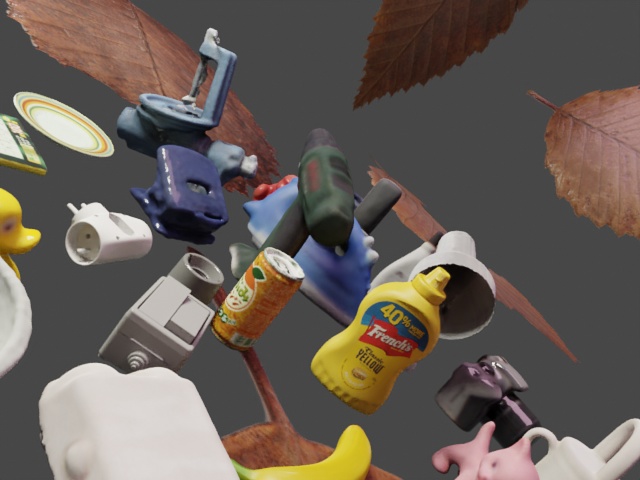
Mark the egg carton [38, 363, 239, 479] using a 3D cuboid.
[{"bbox_3d":[-0.113,0.143,0.355,0.108,0.069,0.150,20,25,-50],"label":"egg carton"}]

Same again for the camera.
[{"bbox_3d":[0.268,0.247,0.859,0.136,0.100,0.144,49,18,31],"label":"camera"}]

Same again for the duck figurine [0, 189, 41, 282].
[{"bbox_3d":[-0.256,-0.004,0.411,0.105,0.086,0.077,28,19,-33],"label":"duck figurine"}]

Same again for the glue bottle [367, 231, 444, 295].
[{"bbox_3d":[0.164,0.053,1.033,0.078,0.173,0.037,39,16,3],"label":"glue bottle"}]

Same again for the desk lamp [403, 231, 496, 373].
[{"bbox_3d":[0.157,0.088,0.845,0.118,0.213,0.203,37,16,-5],"label":"desk lamp"}]

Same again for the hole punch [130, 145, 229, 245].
[{"bbox_3d":[-0.169,-0.057,0.744,0.101,0.091,0.109,48,18,29],"label":"hole punch"}]

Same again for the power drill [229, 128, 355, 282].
[{"bbox_3d":[-0.033,-0.034,0.768,0.076,0.208,0.229,30,18,-27],"label":"power drill"}]

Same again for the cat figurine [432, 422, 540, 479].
[{"bbox_3d":[0.194,0.257,0.635,0.067,0.117,0.127,35,16,-14],"label":"cat figurine"}]

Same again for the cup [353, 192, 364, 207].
[{"bbox_3d":[0.065,-0.039,1.211,0.092,0.095,0.117,32,17,-24],"label":"cup"}]

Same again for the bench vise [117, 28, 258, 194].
[{"bbox_3d":[-0.171,-0.189,0.869,0.208,0.219,0.121,32,17,-24],"label":"bench vise"}]

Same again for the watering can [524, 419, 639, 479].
[{"bbox_3d":[0.330,0.295,0.692,0.173,0.194,0.101,38,16,-2],"label":"watering can"}]

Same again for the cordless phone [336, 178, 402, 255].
[{"bbox_3d":[0.051,-0.058,1.064,0.148,0.185,0.094,36,16,-8],"label":"cordless phone"}]

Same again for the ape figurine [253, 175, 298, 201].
[{"bbox_3d":[-0.071,-0.078,1.021,0.077,0.092,0.076,44,16,19],"label":"ape figurine"}]

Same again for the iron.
[{"bbox_3d":[0.008,0.003,0.880,0.258,0.141,0.119,44,16,18],"label":"iron"}]

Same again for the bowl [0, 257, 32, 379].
[{"bbox_3d":[-0.252,0.046,0.303,0.168,0.074,0.167,36,16,-11],"label":"bowl"}]
